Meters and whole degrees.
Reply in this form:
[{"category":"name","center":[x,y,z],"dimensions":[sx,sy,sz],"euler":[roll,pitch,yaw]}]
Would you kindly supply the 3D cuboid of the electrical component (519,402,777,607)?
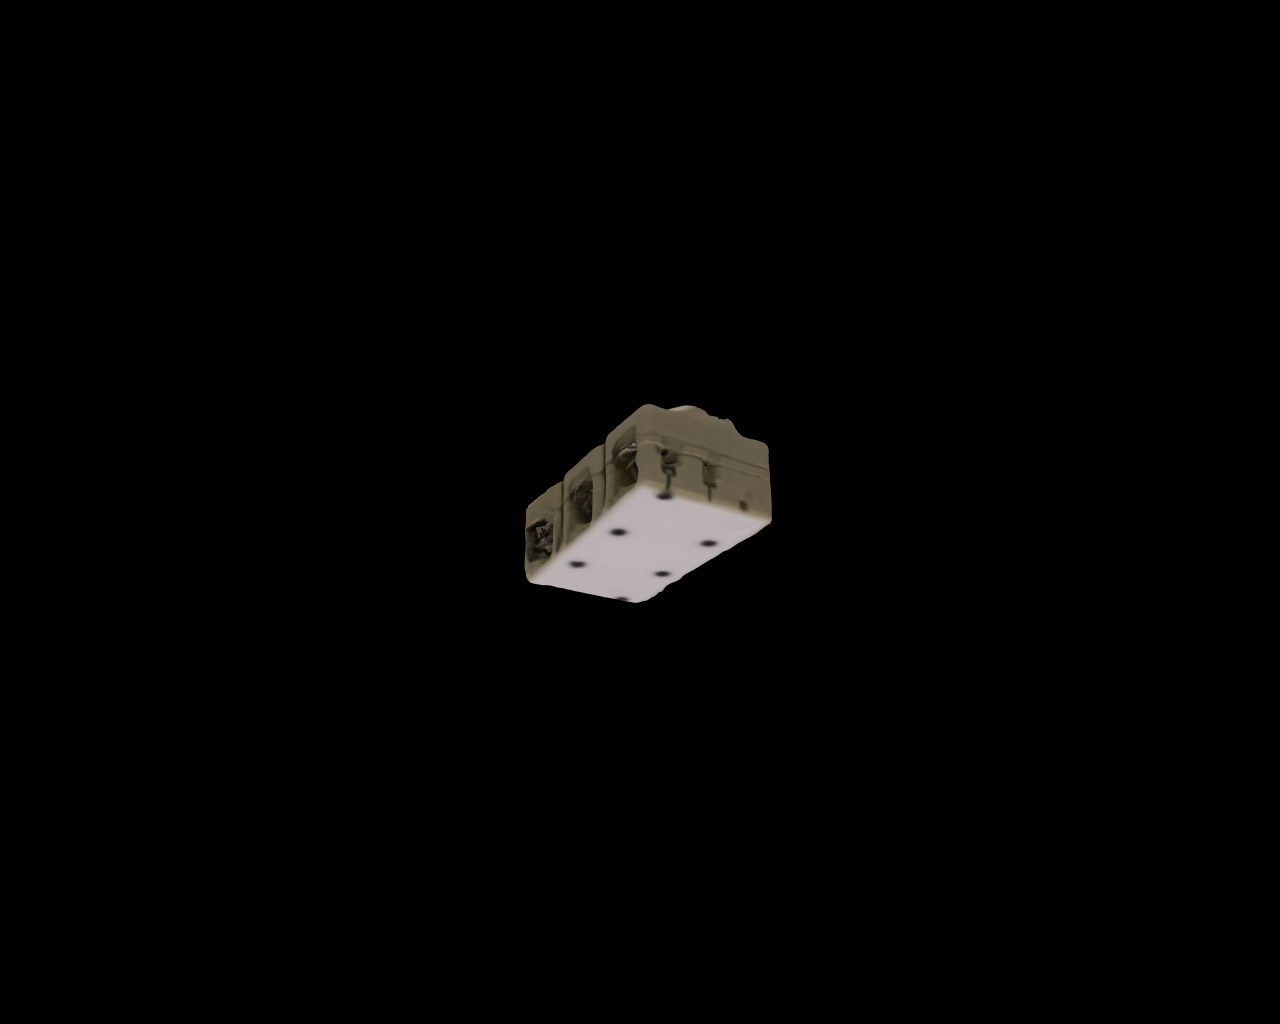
[{"category":"electrical component","center":[0.001,-0.003,0.650],"dimensions":[0.089,0.062,0.150],"euler":[15,-30,-28]}]
